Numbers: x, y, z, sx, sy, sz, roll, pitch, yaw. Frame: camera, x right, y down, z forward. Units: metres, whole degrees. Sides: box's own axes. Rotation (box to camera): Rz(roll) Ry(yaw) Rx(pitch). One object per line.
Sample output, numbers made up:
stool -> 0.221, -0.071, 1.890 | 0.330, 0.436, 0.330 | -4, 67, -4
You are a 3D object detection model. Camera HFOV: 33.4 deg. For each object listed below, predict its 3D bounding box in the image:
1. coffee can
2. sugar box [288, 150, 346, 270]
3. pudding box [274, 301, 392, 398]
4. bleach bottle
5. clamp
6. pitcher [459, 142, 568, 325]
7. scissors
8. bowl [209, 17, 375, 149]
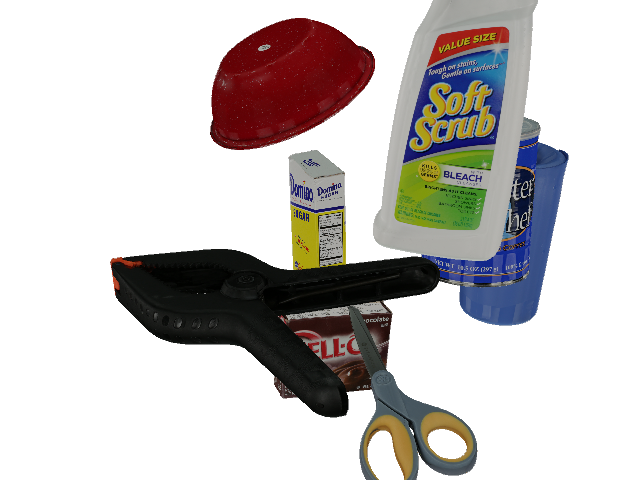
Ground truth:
coffee can -> 0.145, -0.040, 0.981 | 0.103, 0.140, 0.103 | 0, 18, 0
sugar box -> -0.004, -0.011, 1.284 | 0.048, 0.176, 0.093 | -13, 25, -17
pudding box -> 0.012, 0.108, 1.077 | 0.113, 0.090, 0.039 | -4, 27, -18
bleach bottle -> 0.098, -0.113, 0.773 | 0.103, 0.251, 0.068 | 9, 26, 13
clamp -> -0.036, 0.037, 0.678 | 0.210, 0.036, 0.164 | 13, 30, 29
pitcher -> 0.243, -0.010, 1.433 | 0.149, 0.243, 0.145 | 4, 24, 4
scissors -> 0.069, 0.118, 0.836 | 0.096, 0.016, 0.201 | -2, 39, 4
bowl -> -0.036, -0.148, 0.938 | 0.162, 0.055, 0.162 | -21, 31, 13
